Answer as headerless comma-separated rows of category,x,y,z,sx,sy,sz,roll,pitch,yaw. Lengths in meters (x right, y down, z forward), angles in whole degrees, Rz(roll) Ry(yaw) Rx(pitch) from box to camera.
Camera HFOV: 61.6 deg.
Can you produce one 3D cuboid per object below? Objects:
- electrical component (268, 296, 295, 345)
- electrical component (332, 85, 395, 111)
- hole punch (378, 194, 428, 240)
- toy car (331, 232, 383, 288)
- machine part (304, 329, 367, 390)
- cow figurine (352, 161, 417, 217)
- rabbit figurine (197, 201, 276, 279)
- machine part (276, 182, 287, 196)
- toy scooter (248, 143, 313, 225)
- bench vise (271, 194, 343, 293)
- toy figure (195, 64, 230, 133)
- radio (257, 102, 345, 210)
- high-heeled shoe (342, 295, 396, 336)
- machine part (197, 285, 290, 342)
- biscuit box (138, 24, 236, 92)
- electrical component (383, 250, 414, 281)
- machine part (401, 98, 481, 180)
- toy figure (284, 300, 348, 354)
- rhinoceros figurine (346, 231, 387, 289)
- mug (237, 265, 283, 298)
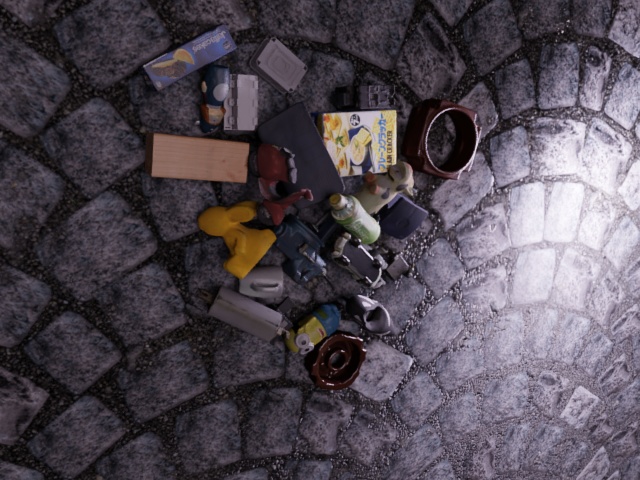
electrical component,-0.107,0.203,1.386,0.119,0.048,0.074,-41,118,-11
electrical component,0.100,-0.349,1.318,0.134,0.115,0.058,-9,103,-25
hole punch,0.217,-0.064,1.467,0.142,0.092,0.115,25,94,-34
toy car,0.093,0.053,1.351,0.201,0.056,0.073,44,71,-42
machine part,0.042,0.329,1.490,0.179,0.056,0.179,-8,107,-26
cow figurine,0.162,-0.126,1.384,0.127,0.085,0.195,14,134,-42
rabbit figurine,-0.199,-0.017,1.238,0.173,0.122,0.162,38,110,-3
machine part,-0.083,-0.120,1.322,0.084,0.039,0.139,36,85,-27
toy scooter,-0.082,-0.126,1.175,0.075,0.135,0.183,-10,93,-63
bench vise,-0.008,-0.008,1.347,0.240,0.129,0.223,-48,122,-5
toy figure,-0.234,-0.303,1.173,0.064,0.058,0.154,7,117,-17
radio,-0.046,-0.191,1.259,0.131,0.073,0.229,-27,97,1
high-heeled shoe,0.157,0.218,1.470,0.248,0.145,0.086,34,87,-28
machine part,-0.181,0.177,1.296,0.243,0.079,0.079,26,90,-11
biscuit box,-0.280,-0.387,1.141,0.203,0.063,0.059,-35,117,-15
electrical component,0.221,0.072,1.525,0.078,0.045,0.102,-40,117,-15
machine part,0.336,-0.274,1.476,0.201,0.087,0.201,11,99,-30
toy figure,-0.013,0.231,1.424,0.180,0.089,0.082,-38,102,-24
rhinoceros figurine,0.120,0.056,1.453,0.112,0.073,0.190,-47,118,-11
mug,-0.147,0.108,1.313,0.107,0.110,0.080,0,109,-14
